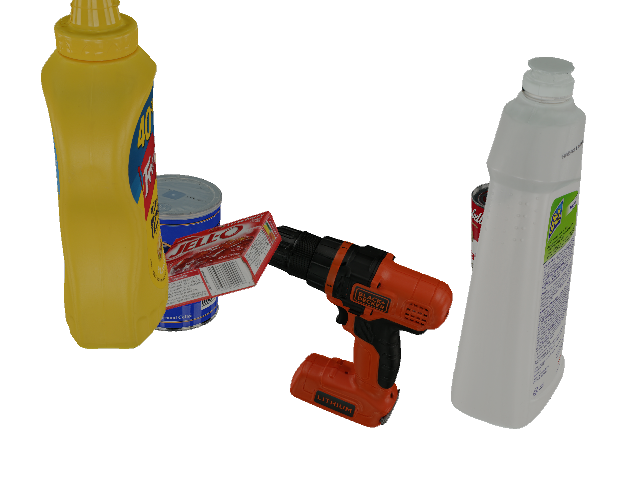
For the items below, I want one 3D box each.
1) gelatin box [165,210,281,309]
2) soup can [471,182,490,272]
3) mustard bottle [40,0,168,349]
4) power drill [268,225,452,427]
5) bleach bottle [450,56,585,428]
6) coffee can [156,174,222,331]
[{"bbox_3d":[-0.082,0.015,0.811,0.089,0.030,0.073,-15,23,23],"label":"gelatin box"},{"bbox_3d":[0.211,-0.009,1.251,0.068,0.102,0.068,-3,30,2],"label":"soup can"},{"bbox_3d":[-0.114,-0.043,0.568,0.058,0.192,0.096,1,31,-1],"label":"mustard bottle"},{"bbox_3d":[0.020,0.082,1.012,0.184,0.188,0.057,22,43,13],"label":"power drill"},{"bbox_3d":[0.139,-0.001,0.713,0.068,0.251,0.102,17,32,23],"label":"bleach bottle"},{"bbox_3d":[-0.159,0.012,1.155,0.103,0.140,0.103,3,27,-2],"label":"coffee can"}]
